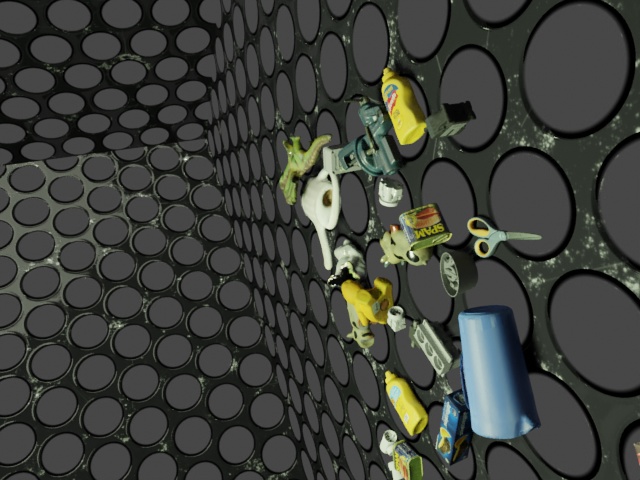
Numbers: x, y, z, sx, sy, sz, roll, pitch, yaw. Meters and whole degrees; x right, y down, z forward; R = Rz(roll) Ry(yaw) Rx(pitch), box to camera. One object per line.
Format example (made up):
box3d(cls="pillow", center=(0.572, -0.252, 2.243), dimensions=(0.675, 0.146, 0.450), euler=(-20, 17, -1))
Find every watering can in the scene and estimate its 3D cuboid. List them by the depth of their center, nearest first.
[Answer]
box3d(cls="watering can", center=(0.005, -0.090, 1.781), dimensions=(0.104, 0.344, 0.226), euler=(-1, 15, -23))

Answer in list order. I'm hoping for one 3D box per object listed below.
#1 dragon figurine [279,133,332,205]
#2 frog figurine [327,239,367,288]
box3d(cls="dragon figurine", center=(-0.063, -0.238, 1.777), dimensions=(0.122, 0.243, 0.411), euler=(10, 2, -20))
box3d(cls="frog figurine", center=(0.098, 0.081, 1.694), dimensions=(0.123, 0.134, 0.163), euler=(19, 33, 1))
